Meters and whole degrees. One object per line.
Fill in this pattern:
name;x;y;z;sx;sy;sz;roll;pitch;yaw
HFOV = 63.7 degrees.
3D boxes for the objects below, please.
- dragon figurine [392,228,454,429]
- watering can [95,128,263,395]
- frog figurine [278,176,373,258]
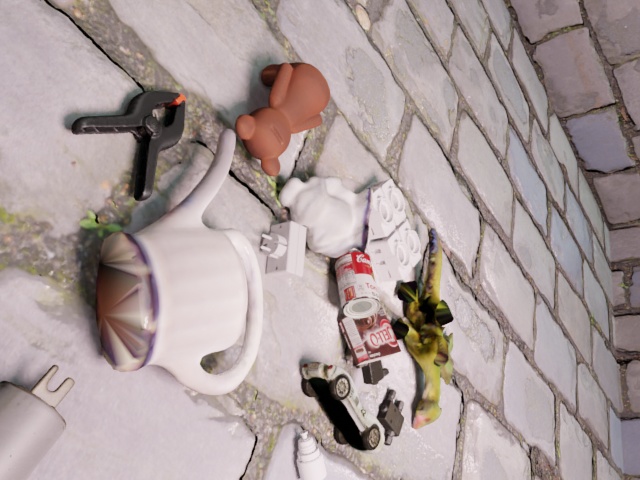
dragon figurine;0.251;0.201;1.133;0.238;0.122;0.419;60;40;-47
watering can;-0.165;0.021;0.637;0.225;0.103;0.349;-1;80;-50
frog figurine;0.003;-0.045;0.890;0.159;0.123;0.137;12;93;-8
